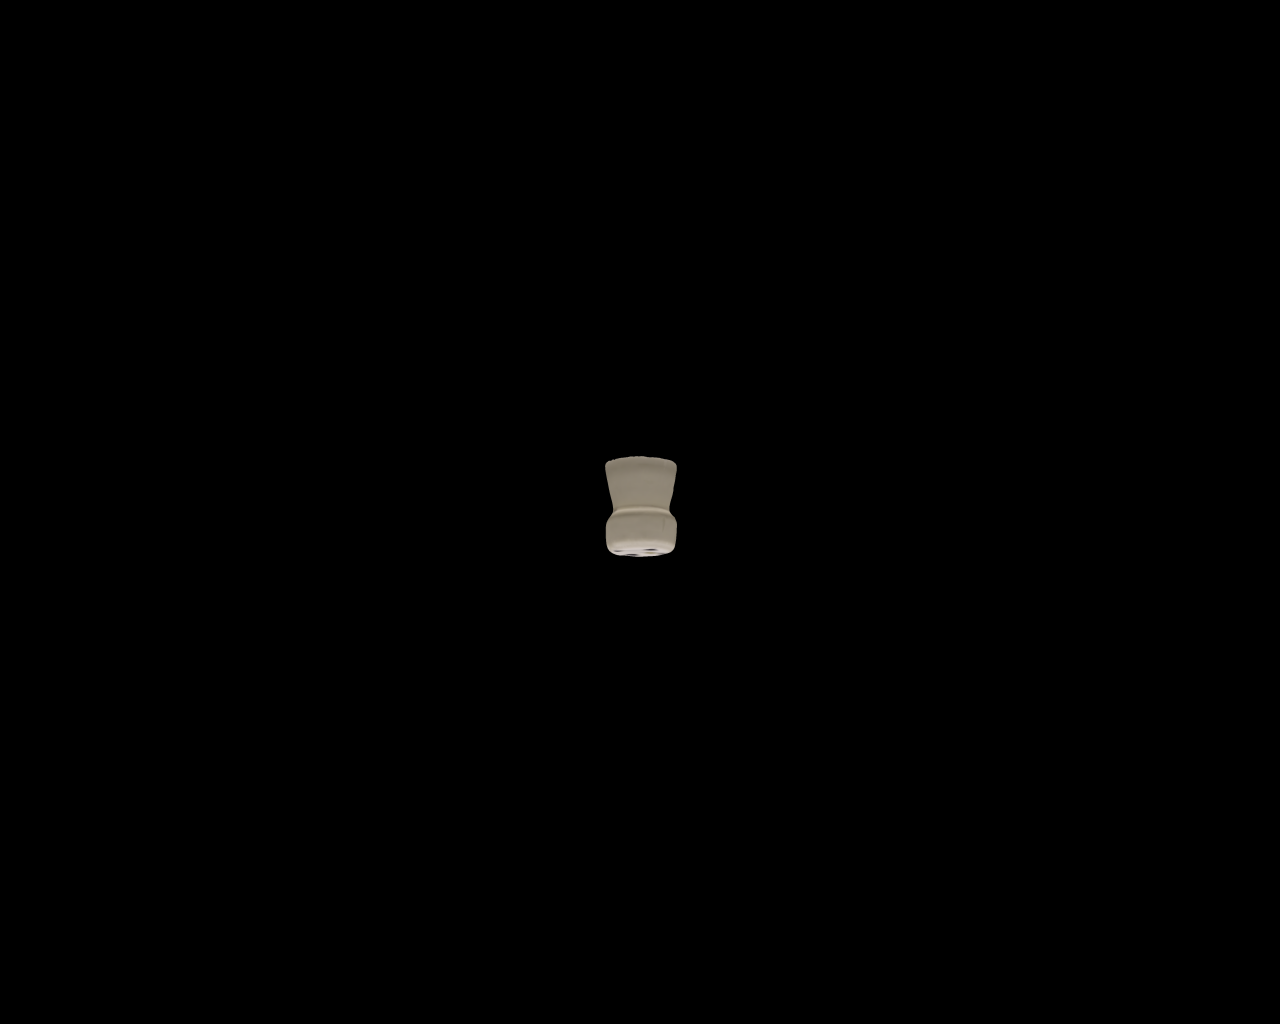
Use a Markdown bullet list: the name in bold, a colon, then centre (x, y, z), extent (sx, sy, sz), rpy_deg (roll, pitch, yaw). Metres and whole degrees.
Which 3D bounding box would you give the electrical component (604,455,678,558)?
- **electrical component**: centre (0.001, -0.003, 0.650), extent (0.045, 0.055, 0.045), rpy_deg (0, -12, 0)
